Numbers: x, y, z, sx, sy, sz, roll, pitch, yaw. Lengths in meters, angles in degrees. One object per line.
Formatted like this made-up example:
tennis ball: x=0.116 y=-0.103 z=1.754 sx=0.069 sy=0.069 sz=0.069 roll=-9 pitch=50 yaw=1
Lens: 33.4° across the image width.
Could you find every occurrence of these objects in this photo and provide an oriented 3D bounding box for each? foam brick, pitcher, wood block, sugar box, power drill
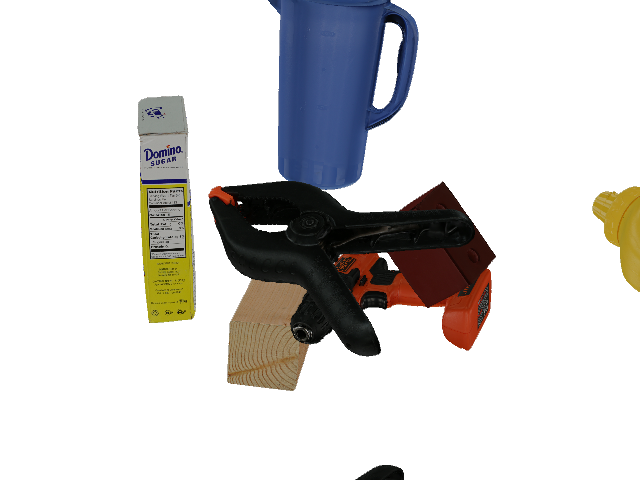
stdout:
foam brick: x=0.093 y=0.004 z=0.860 sx=0.051 sy=0.078 sz=0.052 roll=-33 pitch=5 yaw=40
pitcher: x=0.019 y=-0.189 z=1.310 sx=0.144 sy=0.243 sz=0.149 roll=-9 pitch=29 yaw=-27
wood block: x=-0.060 y=0.113 z=1.433 sx=0.091 sy=0.090 sz=0.206 roll=6 pitch=19 yaw=5
sugar box: x=-0.134 y=-0.027 z=0.921 sx=0.048 sy=0.176 sz=0.093 roll=-5 pitch=26 yaw=-7
power drill: x=0.078 y=0.066 z=1.139 sx=0.188 sy=0.057 sz=0.184 roll=9 pitch=30 yaw=21

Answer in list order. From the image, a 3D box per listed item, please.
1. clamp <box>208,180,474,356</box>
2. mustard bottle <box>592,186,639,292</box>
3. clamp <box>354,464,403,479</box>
clamp: x=-0.004 y=0.009 z=0.654 sx=0.172 sy=0.039 sz=0.120 roll=12 pitch=40 yaw=26
mustard bottle: x=0.241 y=0.012 z=0.643 sx=0.096 sy=0.058 sz=0.192 roll=-25 pitch=35 yaw=-25
clamp: x=-0.032 y=0.199 z=0.645 sx=0.210 sy=0.036 sz=0.164 roll=-4 pitch=27 yaw=3
